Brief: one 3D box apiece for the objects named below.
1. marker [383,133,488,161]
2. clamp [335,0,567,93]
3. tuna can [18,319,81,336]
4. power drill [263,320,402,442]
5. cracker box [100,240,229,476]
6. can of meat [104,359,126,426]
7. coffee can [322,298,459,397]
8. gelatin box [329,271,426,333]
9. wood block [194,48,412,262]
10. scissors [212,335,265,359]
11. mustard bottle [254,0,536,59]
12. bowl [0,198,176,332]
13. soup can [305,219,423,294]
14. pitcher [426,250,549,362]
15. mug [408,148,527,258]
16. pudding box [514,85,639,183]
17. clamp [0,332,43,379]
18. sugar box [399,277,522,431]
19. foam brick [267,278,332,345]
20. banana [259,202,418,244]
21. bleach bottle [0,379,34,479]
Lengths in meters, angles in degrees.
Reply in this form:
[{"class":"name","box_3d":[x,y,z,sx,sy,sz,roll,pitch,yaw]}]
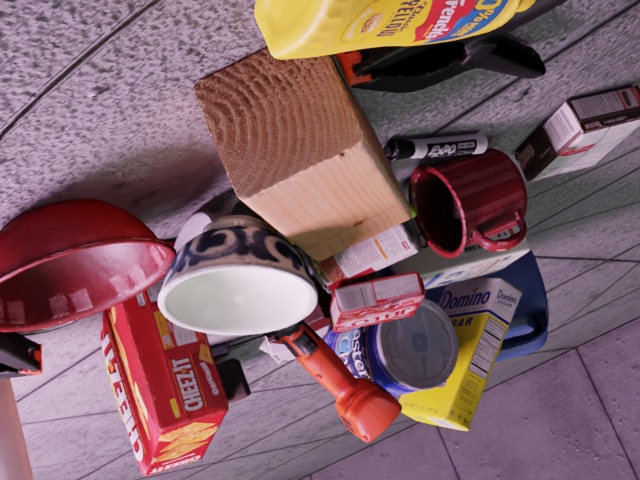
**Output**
[{"class":"marker","box_3d":[0.103,-0.084,0.955,0.120,0.020,0.020,-8,158,-39]},{"class":"clamp","box_3d":[0.111,-0.148,0.734,0.209,0.036,0.165,-14,161,-27]},{"class":"tuna can","box_3d":[-0.235,0.051,0.918,0.086,0.034,0.086,-20,164,-6]},{"class":"power drill","box_3d":[-0.001,0.115,1.069,0.057,0.187,0.184,-42,-171,-5]},{"class":"cracker box","box_3d":[-0.154,0.119,1.007,0.072,0.164,0.214,-14,161,-19]},{"class":"can of meat","box_3d":[-0.185,0.152,1.182,0.084,0.102,0.057,-30,161,31]},{"class":"coffee can","box_3d":[0.074,0.127,1.204,0.102,0.103,0.141,-12,172,-31]},{"class":"gelatin box","box_3d":[0.056,0.063,1.070,0.089,0.030,0.073,-11,162,-9]},{"class":"wood block","box_3d":[-0.004,-0.059,0.771,0.091,0.090,0.206,-25,163,7]},{"class":"scissors","box_3d":[-0.136,0.142,1.353,0.201,0.016,0.096,-21,168,-2]},{"class":"mustard bottle","box_3d":[0.063,-0.151,0.624,0.191,0.058,0.096,-12,158,-33]},{"class":"bowl","box_3d":[-0.194,0.013,0.813,0.162,0.055,0.162,-20,163,-7]},{"class":"soup can","box_3d":[0.041,0.001,1.054,0.102,0.068,0.068,-26,163,13]},{"class":"pitcher","box_3d":[0.161,0.090,1.348,0.242,0.145,0.149,-15,177,-5]},{"class":"mug","box_3d":[0.150,-0.032,1.018,0.081,0.117,0.093,-21,136,-23]},{"class":"pudding box","box_3d":[0.259,-0.104,1.057,0.089,0.039,0.114,-16,164,-24]},{"class":"clamp","box_3d":[-0.319,0.094,0.885,0.171,0.039,0.120,20,147,-38]},{"class":"sugar box","box_3d":[0.159,0.127,1.229,0.048,0.176,0.094,30,164,-30]},{"class":"foam brick","box_3d":[-0.026,0.085,1.255,0.078,0.053,0.051,-28,163,16]},{"class":"banana","box_3d":[-0.006,-0.013,0.975,0.198,0.037,0.069,-16,133,-1]},{"class":"bleach bottle","box_3d":[-0.289,0.205,0.948,0.067,0.251,0.103,-11,160,-34]}]
